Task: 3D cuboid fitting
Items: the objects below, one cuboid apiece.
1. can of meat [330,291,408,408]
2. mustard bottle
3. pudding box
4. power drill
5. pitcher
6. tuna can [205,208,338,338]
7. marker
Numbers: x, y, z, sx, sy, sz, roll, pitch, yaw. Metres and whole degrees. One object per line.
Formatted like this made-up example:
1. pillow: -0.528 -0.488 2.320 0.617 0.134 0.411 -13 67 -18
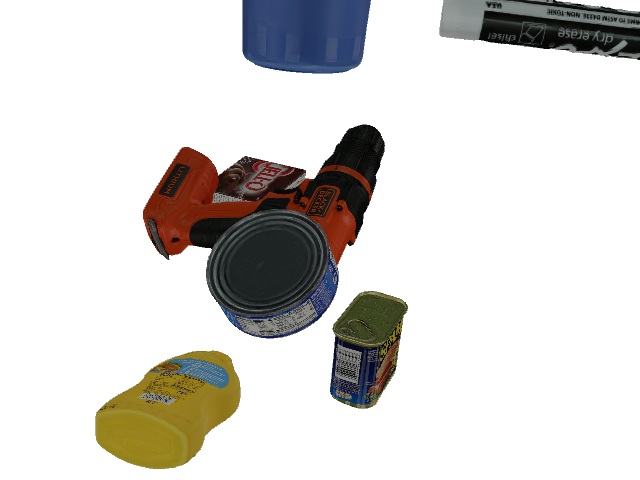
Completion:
1. can of meat: 0.049 0.115 1.122 0.057 0.084 0.102 15 29 18
2. mustard bottle: -0.132 0.152 1.036 0.096 0.058 0.191 8 18 17
3. pudding box: -0.082 -0.062 1.328 0.090 0.039 0.113 13 33 23
4. power drill: -0.048 -0.040 0.940 0.188 0.057 0.184 4 46 24
5. pitcher: -0.001 -0.268 0.906 0.145 0.243 0.149 7 18 7
6. tuna can: -0.031 0.023 0.720 0.086 0.086 0.033 0 -35 18
7. marker: 0.106 -0.078 0.400 0.121 0.020 0.020 8 1 4
